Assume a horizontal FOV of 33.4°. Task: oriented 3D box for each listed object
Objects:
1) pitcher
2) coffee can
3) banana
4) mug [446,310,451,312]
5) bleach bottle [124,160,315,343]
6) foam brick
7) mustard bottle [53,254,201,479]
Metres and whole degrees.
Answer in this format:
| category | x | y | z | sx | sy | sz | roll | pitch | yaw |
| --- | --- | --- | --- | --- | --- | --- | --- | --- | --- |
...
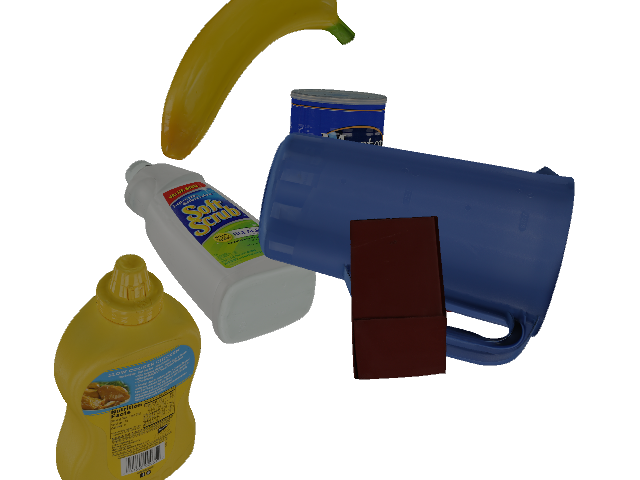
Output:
| category | x | y | z | sx | sy | sz | roll | pitch | yaw |
| --- | --- | --- | --- | --- | --- | --- | --- | --- | --- |
| pitcher | 0.075 | -0.003 | 0.868 | 0.243 | 0.145 | 0.149 | 13 | 16 | 6 |
| coffee can | 0.015 | -0.088 | 1.149 | 0.103 | 0.140 | 0.103 | 4 | 12 | -1 |
| banana | -0.043 | -0.126 | 0.698 | 0.037 | 0.069 | 0.197 | -10 | 23 | 49 |
| mug | 0.123 | 0.049 | 1.251 | 0.117 | 0.081 | 0.093 | 14 | 25 | 22 |
| bleach bottle | -0.114 | -0.006 | 0.972 | 0.102 | 0.068 | 0.251 | -16 | 38 | -34 |
| foam brick | 0.043 | 0.031 | 0.598 | 0.051 | 0.078 | 0.053 | -2 | -44 | 3 |
| mustard bottle | -0.126 | 0.087 | 0.698 | 0.096 | 0.192 | 0.058 | -17 | 46 | -28 |
